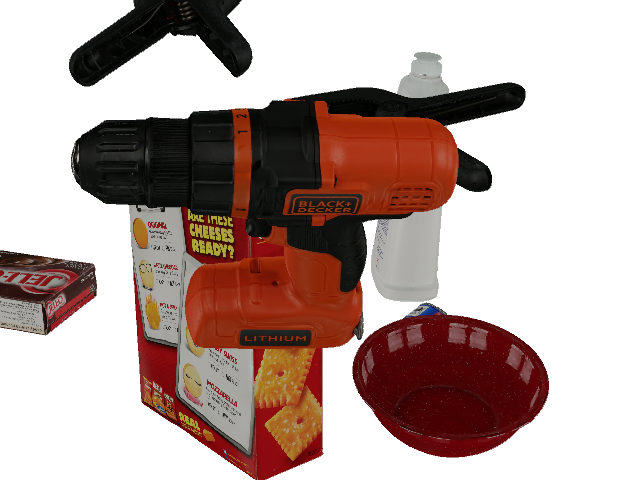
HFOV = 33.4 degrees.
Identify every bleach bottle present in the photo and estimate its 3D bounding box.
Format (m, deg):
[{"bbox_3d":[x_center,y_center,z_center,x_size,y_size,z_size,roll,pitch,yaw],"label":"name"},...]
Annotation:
[{"bbox_3d":[0.099,-0.068,1.114,0.068,0.251,0.102,1,26,-8],"label":"bleach bottle"}]

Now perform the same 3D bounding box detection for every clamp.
[{"bbox_3d":[0.072,-0.105,0.931,0.210,0.036,0.164,12,36,23],"label":"clamp"},{"bbox_3d":[-0.087,-0.157,0.732,0.120,0.039,0.171,8,45,13],"label":"clamp"}]

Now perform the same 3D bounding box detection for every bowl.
[{"bbox_3d":[0.106,0.130,0.893,0.162,0.055,0.162,1,33,-1],"label":"bowl"}]

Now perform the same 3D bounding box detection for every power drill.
[{"bbox_3d":[-0.034,-0.003,0.568,0.184,0.057,0.188,1,-29,-7],"label":"power drill"}]

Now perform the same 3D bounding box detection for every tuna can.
[{"bbox_3d":[0.134,0.119,1.269,0.033,0.086,0.086,-34,15,-24],"label":"tuna can"}]

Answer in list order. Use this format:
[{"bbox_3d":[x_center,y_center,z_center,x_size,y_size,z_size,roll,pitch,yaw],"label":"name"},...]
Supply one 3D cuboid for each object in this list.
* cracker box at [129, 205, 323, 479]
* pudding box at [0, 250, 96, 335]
[{"bbox_3d":[-0.071,0.047,0.800,0.071,0.214,0.164,-14,23,-37],"label":"cracker box"},{"bbox_3d":[-0.275,0.046,0.975,0.114,0.039,0.090,5,21,18],"label":"pudding box"}]
